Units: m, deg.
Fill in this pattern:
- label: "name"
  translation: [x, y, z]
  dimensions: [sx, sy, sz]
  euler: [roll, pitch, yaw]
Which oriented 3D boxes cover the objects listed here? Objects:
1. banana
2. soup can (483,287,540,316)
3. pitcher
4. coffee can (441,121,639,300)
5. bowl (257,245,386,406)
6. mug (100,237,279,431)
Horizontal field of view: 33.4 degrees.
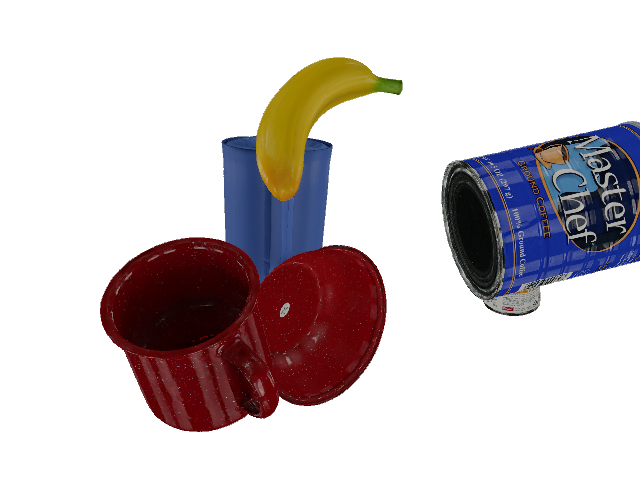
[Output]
- label: "banana"
  translation: [-0.006, -0.096, 0.809]
  dimensions: [0.070, 0.037, 0.197]
  euler: [21, 41, 20]
- label: "soup can"
  translation: [0.218, 0.025, 1.204]
  dimensions: [0.068, 0.102, 0.068]
  euler: [-2, 29, 1]
- label: "pitcher"
  translation: [-0.056, -0.004, 1.295]
  dimensions: [0.145, 0.243, 0.148]
  euler: [12, 16, 37]
- label: "coffee can"
  translation: [0.171, -0.022, 0.770]
  dimensions: [0.140, 0.103, 0.103]
  euler: [-13, 3, -12]
- label: "bowl"
  translation: [-0.017, 0.072, 1.009]
  dimensions: [0.162, 0.162, 0.055]
  euler: [0, -20, 44]
- label: "mug"
  translation: [-0.066, 0.064, 0.626]
  dimensions: [0.117, 0.081, 0.093]
  euler: [30, 57, 35]
